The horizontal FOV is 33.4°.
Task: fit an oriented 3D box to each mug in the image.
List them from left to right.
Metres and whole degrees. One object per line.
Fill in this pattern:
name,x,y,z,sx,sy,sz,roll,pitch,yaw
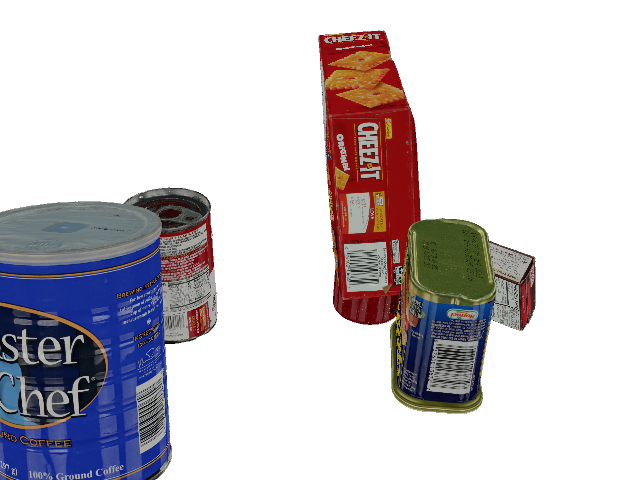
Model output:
mug,0.067,0.050,1.249,0.117,0.081,0.093,27,36,33

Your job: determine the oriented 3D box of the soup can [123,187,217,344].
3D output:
soup can,-0.115,0.020,0.819,0.068,0.102,0.068,-1,29,0

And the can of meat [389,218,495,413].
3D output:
can of meat,0.077,0.044,0.674,0.057,0.084,0.102,5,30,0

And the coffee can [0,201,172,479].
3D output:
coffee can,-0.136,0.058,0.588,0.103,0.140,0.103,-1,16,0

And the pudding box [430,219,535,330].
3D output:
pudding box,0.153,0.034,1.044,0.114,0.039,0.090,20,-29,23

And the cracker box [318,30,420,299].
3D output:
cracker box,0.040,-0.073,0.922,0.072,0.164,0.213,-5,27,1
